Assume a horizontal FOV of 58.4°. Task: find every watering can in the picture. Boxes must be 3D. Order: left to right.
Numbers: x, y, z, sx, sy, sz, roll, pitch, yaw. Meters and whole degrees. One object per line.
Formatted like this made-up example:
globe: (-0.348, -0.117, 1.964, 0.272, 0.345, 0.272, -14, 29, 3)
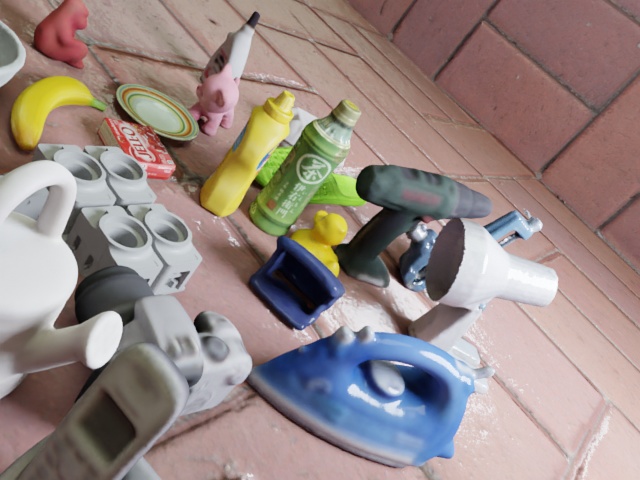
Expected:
watering can: (-0.220, 0.027, 0.405, 0.173, 0.194, 0.101, 29, 29, -19)

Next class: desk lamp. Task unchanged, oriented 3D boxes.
desk lamp: (0.220, 0.091, 0.830, 0.204, 0.213, 0.118, 30, 29, -18)

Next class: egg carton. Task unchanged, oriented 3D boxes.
egg carton: (-0.019, -0.194, 1.115, 0.151, 0.069, 0.107, 22, 32, -30)

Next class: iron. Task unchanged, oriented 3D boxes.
iron: (0.065, 0.150, 0.629, 0.259, 0.141, 0.118, 25, 30, -25)

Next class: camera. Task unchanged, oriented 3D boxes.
camera: (-0.147, 0.084, 0.511, 0.144, 0.100, 0.136, 1, 46, -50)

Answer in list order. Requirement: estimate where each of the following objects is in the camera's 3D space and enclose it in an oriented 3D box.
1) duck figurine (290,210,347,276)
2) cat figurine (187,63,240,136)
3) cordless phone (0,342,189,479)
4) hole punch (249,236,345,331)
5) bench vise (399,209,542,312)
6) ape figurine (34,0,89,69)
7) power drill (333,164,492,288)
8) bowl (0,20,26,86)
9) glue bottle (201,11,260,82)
duck figurine: (0.008, 0.003, 0.837, 0.078, 0.086, 0.104, 14, 36, -39)
cat figurine: (-0.165, -0.239, 0.950, 0.067, 0.117, 0.128, 37, 27, -5)
cordless phone: (-0.116, 0.161, 0.344, 0.147, 0.185, 0.094, 44, 28, 10)
hole punch: (-0.019, 0.043, 0.739, 0.108, 0.091, 0.101, 43, 28, 8)
bench vise: (0.253, 0.023, 0.965, 0.208, 0.219, 0.121, 19, 33, -33)
ape figurine: (-0.367, -0.309, 0.835, 0.076, 0.092, 0.077, 16, 36, -38)
power drill: (0.129, -0.024, 0.894, 0.230, 0.208, 0.075, 20, 33, -33)
bowl: (-0.425, -0.210, 0.635, 0.168, 0.074, 0.167, 30, 29, -18)
glue bottle: (-0.159, -0.347, 1.058, 0.037, 0.173, 0.078, 4, 44, -48)
